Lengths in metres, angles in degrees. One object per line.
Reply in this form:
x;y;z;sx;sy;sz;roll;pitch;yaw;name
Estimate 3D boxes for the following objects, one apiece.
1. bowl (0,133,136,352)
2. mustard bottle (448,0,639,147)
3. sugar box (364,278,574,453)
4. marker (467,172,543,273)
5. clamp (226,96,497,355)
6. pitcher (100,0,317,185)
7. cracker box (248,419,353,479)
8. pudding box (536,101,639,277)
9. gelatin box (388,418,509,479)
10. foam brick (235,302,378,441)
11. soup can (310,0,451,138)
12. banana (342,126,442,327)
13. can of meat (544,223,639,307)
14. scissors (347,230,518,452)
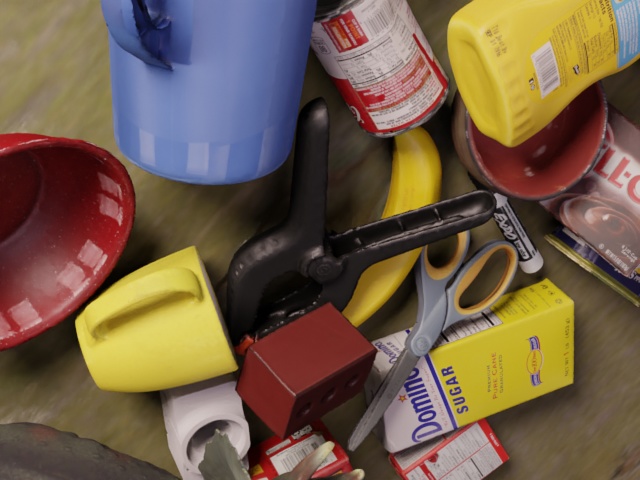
-0.192;-0.007;0.634;0.162;0.055;0.162;-31;147;-23;bowl
0.174;-0.148;0.687;0.191;0.058;0.096;-34;127;-13;mustard bottle
0.123;0.104;0.878;0.176;0.048;0.093;-20;125;-16;sugar box
0.145;-0.018;0.832;0.020;0.020;0.121;-38;127;-1;marker
-0.005;0.001;0.728;0.210;0.036;0.164;-40;128;23;clamp
-0.063;-0.152;0.580;0.149;0.145;0.243;-7;124;-22;pitcher
-0.033;0.267;0.882;0.164;0.072;0.213;-27;127;-10;cracker box
0.217;-0.041;0.802;0.090;0.113;0.039;-49;172;7;pudding box
0.113;0.190;0.934;0.089;0.030;0.073;-36;129;-2;gelatin box
-0.009;0.089;0.730;0.078;0.051;0.053;-27;150;-34;foam brick
0.033;-0.125;0.684;0.068;0.069;0.102;-37;127;-2;soup can
0.046;-0.006;0.784;0.069;0.037;0.198;12;112;-11;banana
0.246;-0.006;0.865;0.102;0.057;0.084;30;101;-36;can of meat
0.069;0.059;0.811;0.201;0.016;0.096;-42;109;-12;scissors
